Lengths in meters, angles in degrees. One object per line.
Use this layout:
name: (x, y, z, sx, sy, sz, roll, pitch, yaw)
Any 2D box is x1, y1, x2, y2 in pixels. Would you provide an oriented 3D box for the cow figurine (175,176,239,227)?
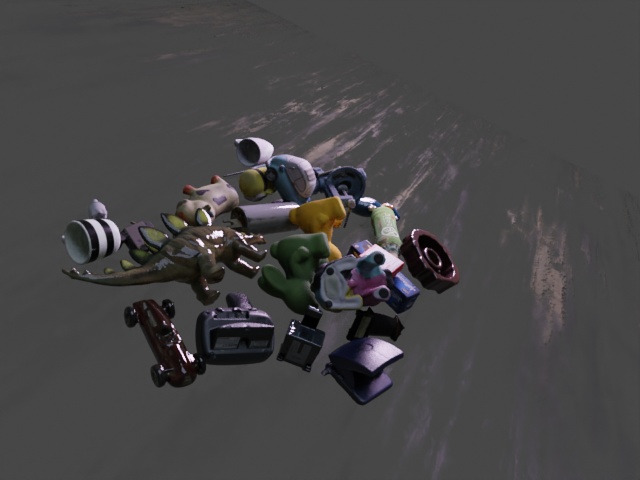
cow figurine: (-0.267, -0.078, 1.274, 0.127, 0.085, 0.195, 29, 31, 19)

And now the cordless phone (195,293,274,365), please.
cordless phone: (-0.173, 0.150, 1.025, 0.146, 0.088, 0.184, 4, 26, -28)

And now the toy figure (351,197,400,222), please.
toy figure: (0.168, -0.088, 1.576, 0.154, 0.057, 0.064, 9, 29, -20)

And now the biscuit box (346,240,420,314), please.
biscuit box: (0.150, 0.088, 1.311, 0.059, 0.062, 0.203, -16, 49, -43)

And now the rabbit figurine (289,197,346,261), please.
rabbit figurine: (-0.003, -0.004, 1.288, 0.162, 0.122, 0.173, -13, 84, -18)

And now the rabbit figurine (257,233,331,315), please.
rabbit figurine: (-0.050, 0.077, 1.152, 0.159, 0.121, 0.170, 4, 59, -12)

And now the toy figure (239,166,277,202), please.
toy figure: (-0.153, -0.162, 1.457, 0.089, 0.082, 0.180, 56, 37, -7)

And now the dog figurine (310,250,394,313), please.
dog figurine: (0.072, 0.096, 1.149, 0.192, 0.219, 0.108, -12, 82, -5)

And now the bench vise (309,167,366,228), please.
bench vise: (0.035, -0.140, 1.487, 0.224, 0.128, 0.241, -1, 28, -13)

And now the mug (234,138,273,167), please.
mug: (-0.196, -0.267, 1.599, 0.110, 0.080, 0.107, 26, 21, 20)

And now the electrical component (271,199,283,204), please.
electrical component: (-0.101, -0.084, 1.438, 0.063, 0.021, 0.094, 37, 36, 22)

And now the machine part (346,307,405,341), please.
machine part: (0.119, 0.186, 1.150, 0.139, 0.084, 0.039, 9, 12, -36)

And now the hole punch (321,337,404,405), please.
hole punch: (0.086, 0.236, 1.040, 0.142, 0.092, 0.116, -20, 49, -43)

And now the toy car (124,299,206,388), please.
toy car: (-0.273, 0.171, 0.939, 0.089, 0.053, 0.202, -9, 46, -36)

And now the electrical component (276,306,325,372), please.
electrical component: (-0.029, 0.184, 1.010, 0.075, 0.119, 0.048, 24, 32, -4)

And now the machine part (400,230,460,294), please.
machine part: (0.284, 0.055, 1.397, 0.179, 0.056, 0.179, 31, 37, -27)

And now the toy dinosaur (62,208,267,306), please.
toy dinosaur: (-0.266, 0.035, 1.081, 0.199, 0.105, 0.471, 38, 28, 18)

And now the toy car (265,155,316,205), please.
toy car: (-0.065, -0.160, 1.413, 0.109, 0.103, 0.161, -32, 96, -57)

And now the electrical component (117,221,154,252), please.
electrical component: (-0.387, -0.005, 1.129, 0.078, 0.045, 0.102, 53, 36, -7)

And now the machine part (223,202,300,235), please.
machine part: (-0.130, -0.052, 1.323, 0.243, 0.079, 0.079, -10, 46, -40)
